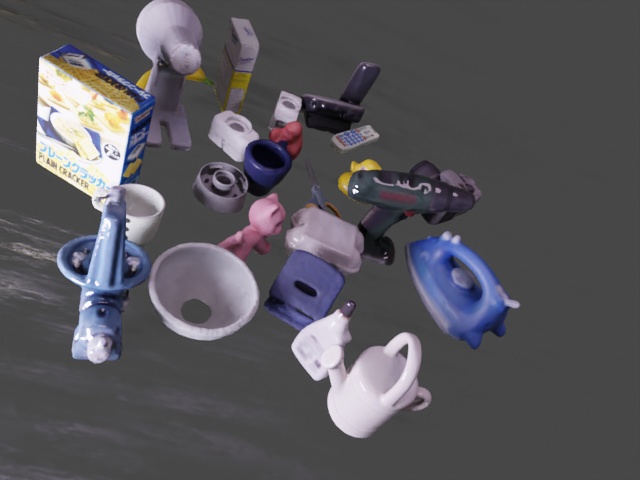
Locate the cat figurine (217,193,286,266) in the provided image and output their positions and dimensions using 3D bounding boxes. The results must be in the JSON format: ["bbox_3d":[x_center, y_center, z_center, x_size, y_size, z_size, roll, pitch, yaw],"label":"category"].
[{"bbox_3d":[-0.108,-0.023,0.984,0.067,0.117,0.128,41,45,10],"label":"cat figurine"}]

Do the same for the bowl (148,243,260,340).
[{"bbox_3d":[-0.183,0.090,0.876,0.168,0.074,0.167,15,47,-16],"label":"bowl"}]

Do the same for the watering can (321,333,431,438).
[{"bbox_3d":[0.085,0.205,0.835,0.173,0.194,0.101,5,50,-25],"label":"watering can"}]

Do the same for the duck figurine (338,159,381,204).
[{"bbox_3d":[0.100,-0.130,1.212,0.104,0.086,0.077,24,45,-8],"label":"duck figurine"}]

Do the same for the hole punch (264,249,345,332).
[{"bbox_3d":[-0.024,0.087,0.953,0.108,0.091,0.101,30,44,-1],"label":"hole punch"}]

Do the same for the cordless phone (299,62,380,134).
[{"bbox_3d":[0.044,-0.336,1.291,0.148,0.185,0.094,4,50,-25],"label":"cordless phone"}]

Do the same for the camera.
[{"bbox_3d":[0.276,-0.122,1.291,0.143,0.100,0.136,-18,62,-38],"label":"camera"}]

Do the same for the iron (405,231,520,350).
[{"bbox_3d":[0.265,0.069,1.089,0.119,0.141,0.258,-15,60,-37],"label":"iron"}]

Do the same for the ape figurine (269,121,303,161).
[{"bbox_3d":[-0.065,-0.210,1.189,0.076,0.092,0.077,-3,54,-30],"label":"ape figurine"}]

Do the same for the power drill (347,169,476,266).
[{"bbox_3d":[0.144,-0.046,1.076,0.230,0.208,0.075,16,46,-16],"label":"power drill"}]

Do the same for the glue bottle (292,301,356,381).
[{"bbox_3d":[0.015,0.143,0.866,0.037,0.173,0.078,-22,65,-39],"label":"glue bottle"}]

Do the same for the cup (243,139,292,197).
[{"bbox_3d":[-0.104,-0.138,1.102,0.091,0.095,0.118,33,44,2],"label":"cup"}]

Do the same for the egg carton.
[{"bbox_3d":[0.010,0.004,1.059,0.150,0.069,0.107,23,45,-9],"label":"egg carton"}]

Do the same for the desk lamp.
[{"bbox_3d":[-0.279,-0.315,1.077,0.118,0.213,0.203,0,53,-28],"label":"desk lamp"}]

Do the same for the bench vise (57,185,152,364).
[{"bbox_3d":[-0.272,0.048,0.760,0.122,0.219,0.207,-10,58,-34],"label":"bench vise"}]
